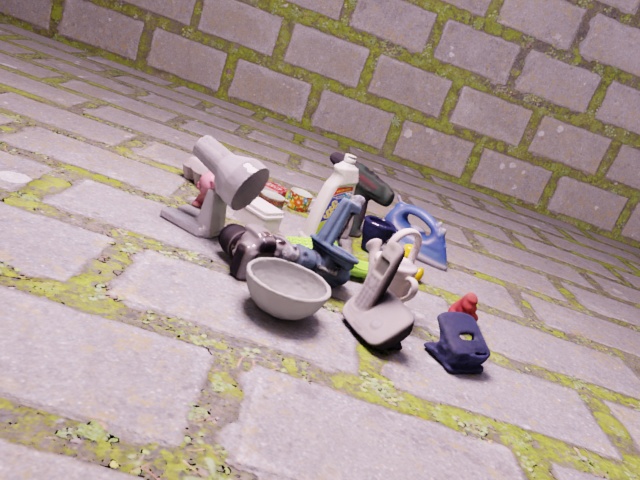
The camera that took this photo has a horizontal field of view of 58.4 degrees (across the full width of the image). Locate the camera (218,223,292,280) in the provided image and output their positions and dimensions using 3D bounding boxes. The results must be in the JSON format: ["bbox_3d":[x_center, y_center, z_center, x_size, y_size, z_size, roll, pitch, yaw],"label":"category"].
[{"bbox_3d":[-0.140,0.011,1.215,0.144,0.101,0.136,1,26,-46],"label":"camera"}]

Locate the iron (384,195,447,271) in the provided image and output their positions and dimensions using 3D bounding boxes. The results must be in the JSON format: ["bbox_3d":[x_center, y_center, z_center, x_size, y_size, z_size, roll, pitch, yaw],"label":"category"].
[{"bbox_3d":[0.301,-0.027,1.735,0.257,0.141,0.119,32,21,31],"label":"iron"}]

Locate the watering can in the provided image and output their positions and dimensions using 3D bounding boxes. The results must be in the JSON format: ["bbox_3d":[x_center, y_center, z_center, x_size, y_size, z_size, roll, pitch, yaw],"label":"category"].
[{"bbox_3d":[0.155,0.059,1.243,0.172,0.194,0.101,30,21,28],"label":"watering can"}]

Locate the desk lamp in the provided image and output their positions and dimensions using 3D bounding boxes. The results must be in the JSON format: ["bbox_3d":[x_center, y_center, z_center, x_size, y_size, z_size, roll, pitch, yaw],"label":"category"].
[{"bbox_3d":[-0.234,-0.114,1.290,0.202,0.213,0.118,27,19,18],"label":"desk lamp"}]

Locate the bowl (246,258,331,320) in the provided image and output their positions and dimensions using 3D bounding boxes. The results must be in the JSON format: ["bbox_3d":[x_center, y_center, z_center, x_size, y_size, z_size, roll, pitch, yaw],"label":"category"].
[{"bbox_3d":[-0.067,0.102,1.072,0.167,0.075,0.167,18,18,-6],"label":"bowl"}]

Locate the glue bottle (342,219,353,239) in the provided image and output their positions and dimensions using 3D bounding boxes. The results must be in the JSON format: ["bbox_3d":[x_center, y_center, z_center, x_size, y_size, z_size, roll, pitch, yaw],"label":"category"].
[{"bbox_3d":[0.069,-0.090,1.615,0.078,0.173,0.037,11,20,-27],"label":"glue bottle"}]

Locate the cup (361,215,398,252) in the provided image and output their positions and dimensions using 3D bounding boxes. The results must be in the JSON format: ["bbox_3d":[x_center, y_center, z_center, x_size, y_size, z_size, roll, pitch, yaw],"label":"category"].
[{"bbox_3d":[0.165,-0.005,1.600,0.117,0.095,0.092,27,19,18],"label":"cup"}]

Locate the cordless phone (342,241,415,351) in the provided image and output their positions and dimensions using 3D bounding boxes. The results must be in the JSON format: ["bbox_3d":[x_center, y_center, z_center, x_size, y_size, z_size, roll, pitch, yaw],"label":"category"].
[{"bbox_3d":[0.129,0.106,1.094,0.094,0.185,0.147,7,22,-35],"label":"cordless phone"}]

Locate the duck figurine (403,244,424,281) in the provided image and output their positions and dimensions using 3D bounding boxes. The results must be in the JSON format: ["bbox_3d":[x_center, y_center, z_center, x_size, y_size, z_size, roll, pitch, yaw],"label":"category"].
[{"bbox_3d":[0.233,0.055,1.514,0.104,0.086,0.078,29,20,25],"label":"duck figurine"}]

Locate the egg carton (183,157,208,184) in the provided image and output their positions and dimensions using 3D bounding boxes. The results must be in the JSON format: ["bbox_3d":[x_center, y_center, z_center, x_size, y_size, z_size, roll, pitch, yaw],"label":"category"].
[{"bbox_3d":[-0.319,-0.189,1.649,0.150,0.069,0.107,31,21,30],"label":"egg carton"}]

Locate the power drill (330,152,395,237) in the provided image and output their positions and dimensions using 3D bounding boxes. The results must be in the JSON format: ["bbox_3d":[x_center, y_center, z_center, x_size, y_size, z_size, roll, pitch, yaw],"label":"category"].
[{"bbox_3d":[0.098,-0.127,1.694,0.229,0.208,0.076,27,19,19],"label":"power drill"}]

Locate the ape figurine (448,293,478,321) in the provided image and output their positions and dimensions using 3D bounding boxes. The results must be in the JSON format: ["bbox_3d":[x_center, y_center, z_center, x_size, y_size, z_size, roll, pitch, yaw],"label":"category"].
[{"bbox_3d":[0.326,0.161,1.297,0.078,0.092,0.076,19,18,-5],"label":"ape figurine"}]

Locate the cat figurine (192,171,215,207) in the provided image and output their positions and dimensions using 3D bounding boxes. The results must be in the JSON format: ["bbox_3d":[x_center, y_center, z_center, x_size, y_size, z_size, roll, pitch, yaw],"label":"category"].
[{"bbox_3d":[-0.276,-0.138,1.470,0.067,0.118,0.128,21,18,2],"label":"cat figurine"}]

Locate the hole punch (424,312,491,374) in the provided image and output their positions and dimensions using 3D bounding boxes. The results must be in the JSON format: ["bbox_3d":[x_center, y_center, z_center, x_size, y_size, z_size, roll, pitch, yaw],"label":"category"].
[{"bbox_3d":[0.280,0.202,1.130,0.109,0.091,0.100,8,22,-33],"label":"hole punch"}]

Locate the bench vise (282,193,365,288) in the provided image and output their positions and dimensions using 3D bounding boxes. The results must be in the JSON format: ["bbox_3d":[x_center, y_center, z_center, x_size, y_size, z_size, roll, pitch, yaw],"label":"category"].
[{"bbox_3d":[0.021,0.009,1.199,0.121,0.220,0.208,27,19,20],"label":"bench vise"}]
